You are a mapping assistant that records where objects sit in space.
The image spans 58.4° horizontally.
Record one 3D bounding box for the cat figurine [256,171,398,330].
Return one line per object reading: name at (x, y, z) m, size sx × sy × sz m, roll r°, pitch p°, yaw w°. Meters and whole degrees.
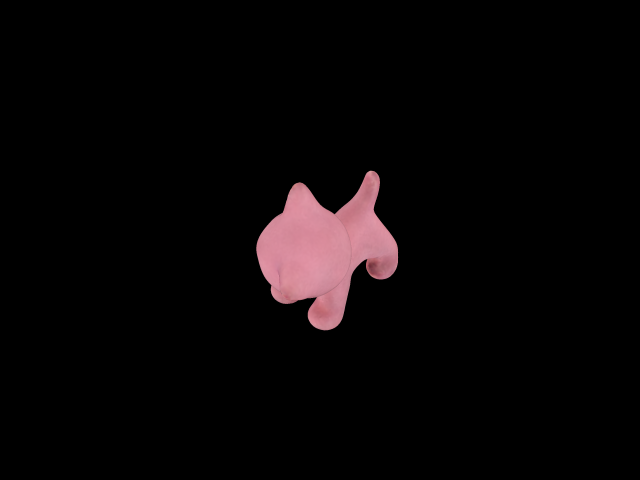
cat figurine at (0.004, 0.001, 0.400) m, size 0.067 × 0.118 × 0.128 m, roll 33°, pitch 58°, yaw 24°
